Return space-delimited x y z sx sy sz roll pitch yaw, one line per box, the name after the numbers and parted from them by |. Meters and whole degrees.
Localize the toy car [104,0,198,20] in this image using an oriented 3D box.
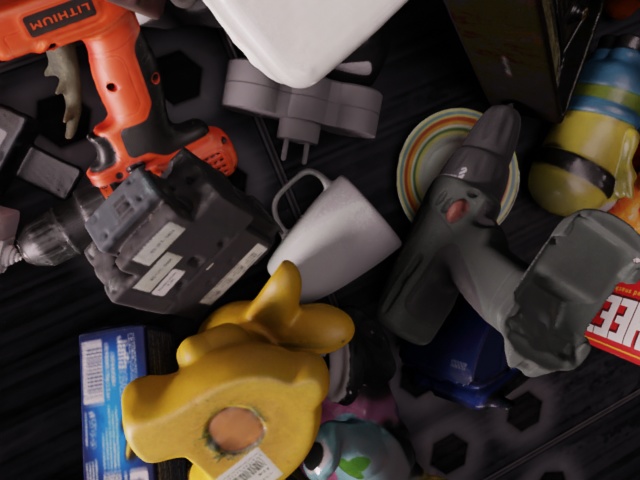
-0.109 -0.236 0.325 0.089 0.053 0.202 9 75 -46 | toy car

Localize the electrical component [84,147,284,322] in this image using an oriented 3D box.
-0.106 -0.002 0.413 0.115 0.134 0.058 -45 62 3 | electrical component

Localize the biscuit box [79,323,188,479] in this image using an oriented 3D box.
-0.143 0.168 0.419 0.059 0.062 0.202 -11 74 7 | biscuit box

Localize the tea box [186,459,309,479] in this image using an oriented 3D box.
-0.064 0.246 0.493 0.169 0.068 0.098 42 85 -17 | tea box

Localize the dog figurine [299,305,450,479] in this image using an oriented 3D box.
0.051 0.180 0.495 0.219 0.109 0.191 38 53 -34 | dog figurine

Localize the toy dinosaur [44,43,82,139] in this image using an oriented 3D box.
-0.298 -0.282 0.333 0.198 0.105 0.471 -39 107 12 | toy dinosaur

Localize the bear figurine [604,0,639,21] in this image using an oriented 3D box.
0.303 -0.337 0.506 0.120 0.132 0.196 12 75 -21 | bear figurine

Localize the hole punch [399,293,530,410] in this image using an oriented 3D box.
0.137 0.086 0.498 0.116 0.142 0.092 -32 106 -23 | hole punch

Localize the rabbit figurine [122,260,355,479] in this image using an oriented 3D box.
-0.061 0.090 0.416 0.122 0.173 0.162 43 92 -17 | rabbit figurine

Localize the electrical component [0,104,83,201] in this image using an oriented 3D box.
-0.251 -0.068 0.414 0.119 0.048 0.075 32 89 -15 | electrical component

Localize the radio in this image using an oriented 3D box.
0.172 -0.199 0.430 0.229 0.073 0.131 24 87 -61 | radio

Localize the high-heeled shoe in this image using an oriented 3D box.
-0.066 -0.173 0.454 0.249 0.086 0.145 -12 133 5 | high-heeled shoe

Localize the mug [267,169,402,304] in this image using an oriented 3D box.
-0.001 -0.001 0.474 0.107 0.081 0.109 -43 100 1 | mug

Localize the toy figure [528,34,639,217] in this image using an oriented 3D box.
0.266 -0.110 0.531 0.089 0.082 0.180 14 99 -2 | toy figure

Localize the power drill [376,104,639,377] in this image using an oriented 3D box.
0.138 -0.006 0.420 0.086 0.207 0.232 29 95 -26 | power drill
